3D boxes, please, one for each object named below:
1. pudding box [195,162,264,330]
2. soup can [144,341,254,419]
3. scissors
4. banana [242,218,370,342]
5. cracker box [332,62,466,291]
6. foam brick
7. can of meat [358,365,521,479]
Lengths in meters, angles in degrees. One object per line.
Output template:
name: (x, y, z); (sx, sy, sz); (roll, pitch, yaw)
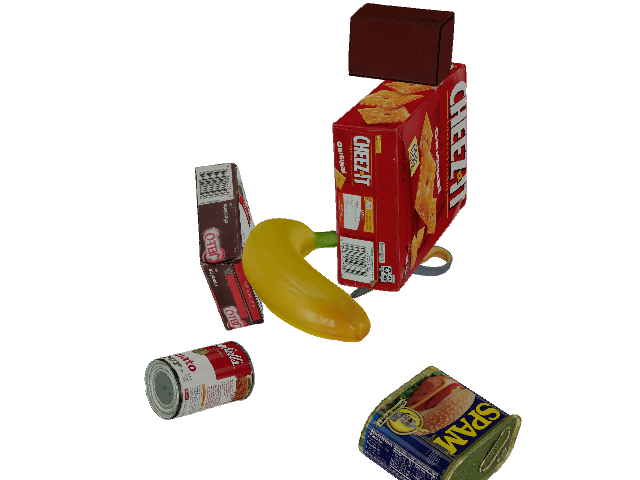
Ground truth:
pudding box: (-0.076, 0.004, 0.896); (0.039, 0.113, 0.090); (-9, -42, 3)
soup can: (-0.133, 0.153, 1.168); (0.102, 0.068, 0.069); (-9, 6, -42)
scissors: (0.077, 0.024, 1.264); (0.201, 0.016, 0.096); (-10, 41, -44)
banana: (-0.014, 0.017, 0.670); (0.069, 0.037, 0.198); (-4, 18, -4)
cracker box: (0.084, -0.070, 1.045); (0.072, 0.164, 0.213); (9, 28, 23)
foam brick: (0.066, -0.162, 0.880); (0.078, 0.051, 0.053); (10, 27, 17)
can of meat: (0.092, 0.152, 0.832); (0.084, 0.057, 0.101); (31, 40, 31)
